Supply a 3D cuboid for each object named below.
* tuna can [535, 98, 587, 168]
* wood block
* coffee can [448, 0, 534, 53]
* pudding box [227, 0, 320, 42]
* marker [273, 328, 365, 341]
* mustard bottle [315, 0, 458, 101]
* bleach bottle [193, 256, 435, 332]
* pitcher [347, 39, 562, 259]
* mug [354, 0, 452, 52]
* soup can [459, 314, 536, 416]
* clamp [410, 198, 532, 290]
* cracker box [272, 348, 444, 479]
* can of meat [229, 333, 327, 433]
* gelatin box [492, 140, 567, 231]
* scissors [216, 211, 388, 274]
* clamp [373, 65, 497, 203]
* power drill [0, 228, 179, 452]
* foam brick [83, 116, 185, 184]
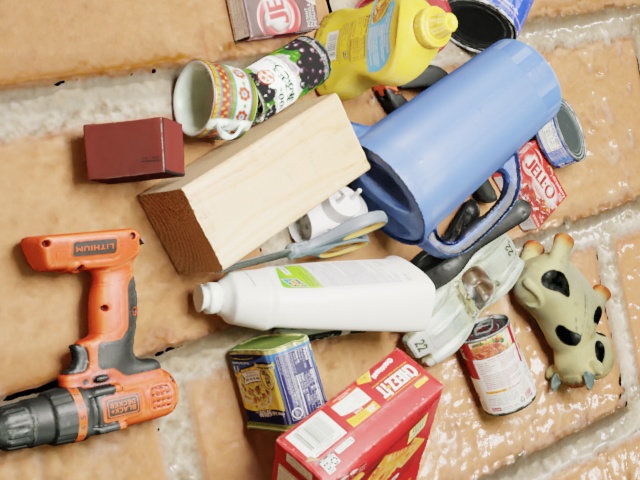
[{"bbox_3d":[0.302,-0.134,1.346,0.086,0.034,0.086,32,47,-43],"label":"tuna can"},{"bbox_3d":[-0.062,-0.057,1.058,0.205,0.091,0.090,-36,108,-33],"label":"wood block"},{"bbox_3d":[0.209,-0.307,1.265,0.102,0.103,0.140,37,67,-28],"label":"coffee can"},{"bbox_3d":[-0.055,-0.267,1.109,0.089,0.039,0.113,-16,97,-36],"label":"pudding box"},{"bbox_3d":[0.004,0.097,1.140,0.120,0.020,0.020,-5,90,-36],"label":"marker"},{"bbox_3d":[0.069,-0.205,1.100,0.058,0.192,0.096,14,79,-35],"label":"mustard bottle"},{"bbox_3d":[-0.011,0.056,1.095,0.250,0.103,0.068,2,108,-28],"label":"bleach bottle"},{"bbox_3d":[0.153,-0.105,1.164,0.242,0.145,0.149,-38,136,-20],"label":"pitcher"},{"bbox_3d":[0.094,-0.251,1.193,0.093,0.082,0.117,10,82,-34],"label":"mug"},{"bbox_3d":[0.207,0.147,1.256,0.068,0.069,0.102,-32,106,-33],"label":"soup can"},{"bbox_3d":[0.160,0.007,1.203,0.039,0.120,0.171,49,65,-13],"label":"clamp"},{"bbox_3d":[0.031,0.230,1.046,0.164,0.072,0.214,-33,147,-33],"label":"cracker box"},{"bbox_3d":[-0.041,0.140,1.055,0.057,0.102,0.084,-20,96,-34],"label":"can of meat"},{"bbox_3d":[0.263,-0.068,1.333,0.073,0.030,0.089,-44,112,-30],"label":"gelatin box"},{"bbox_3d":[-0.007,0.001,1.068,0.201,0.096,0.016,-7,67,-51],"label":"scissors"},{"bbox_3d":[0.155,-0.156,1.253,0.209,0.036,0.164,26,78,-30],"label":"clamp"},{"bbox_3d":[-0.219,0.086,0.956,0.184,0.057,0.188,-8,94,-40],"label":"power drill"},{"bbox_3d":[-0.170,-0.081,0.981,0.051,0.078,0.053,4,83,-77],"label":"foam brick"}]
